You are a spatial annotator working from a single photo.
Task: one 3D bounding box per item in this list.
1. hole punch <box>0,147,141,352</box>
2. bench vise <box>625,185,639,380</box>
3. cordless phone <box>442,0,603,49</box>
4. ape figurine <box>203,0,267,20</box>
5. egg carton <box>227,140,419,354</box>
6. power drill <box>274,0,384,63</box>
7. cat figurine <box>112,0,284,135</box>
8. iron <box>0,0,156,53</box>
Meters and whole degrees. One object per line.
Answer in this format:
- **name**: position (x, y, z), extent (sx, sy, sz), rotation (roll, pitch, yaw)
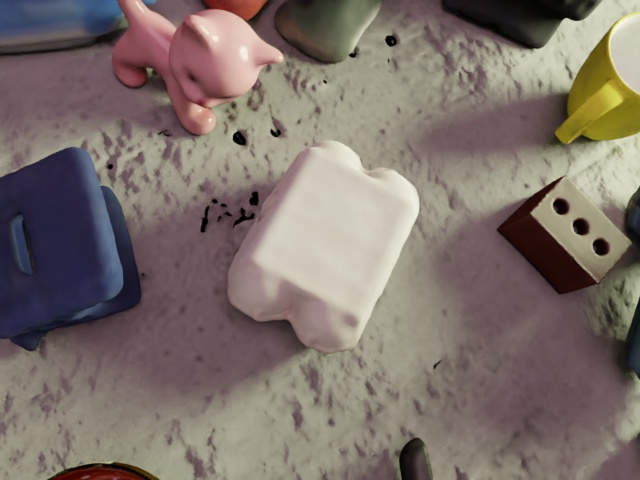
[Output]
- **hole punch**: position (-0.179, 0.007, 0.374), extent (0.101, 0.091, 0.108), rotation (-16, 78, -14)
- **bench vise**: position (0.298, -0.003, 0.399), extent (0.121, 0.219, 0.207), rotation (2, 74, -10)
- **cordless phone**: position (0.191, -0.259, 0.467), extent (0.147, 0.185, 0.094), rotation (18, 72, -5)
- **ape figurine**: position (-0.070, -0.229, 0.459), extent (0.078, 0.092, 0.076), rotation (8, 73, -8)
- **egg carton**: position (0.004, 0.002, 0.421), extent (0.107, 0.069, 0.150), rotation (27, 72, -2)
- **power drill**: position (0.024, -0.229, 0.415), extent (0.075, 0.208, 0.230), rotation (31, 72, -1)
- **cat figurine**: position (-0.094, -0.138, 0.416), extent (0.128, 0.117, 0.067), rotation (34, 72, 0)
- **iron**: position (-0.254, -0.214, 0.394), extent (0.258, 0.141, 0.118), rotation (-13, 78, -14)
